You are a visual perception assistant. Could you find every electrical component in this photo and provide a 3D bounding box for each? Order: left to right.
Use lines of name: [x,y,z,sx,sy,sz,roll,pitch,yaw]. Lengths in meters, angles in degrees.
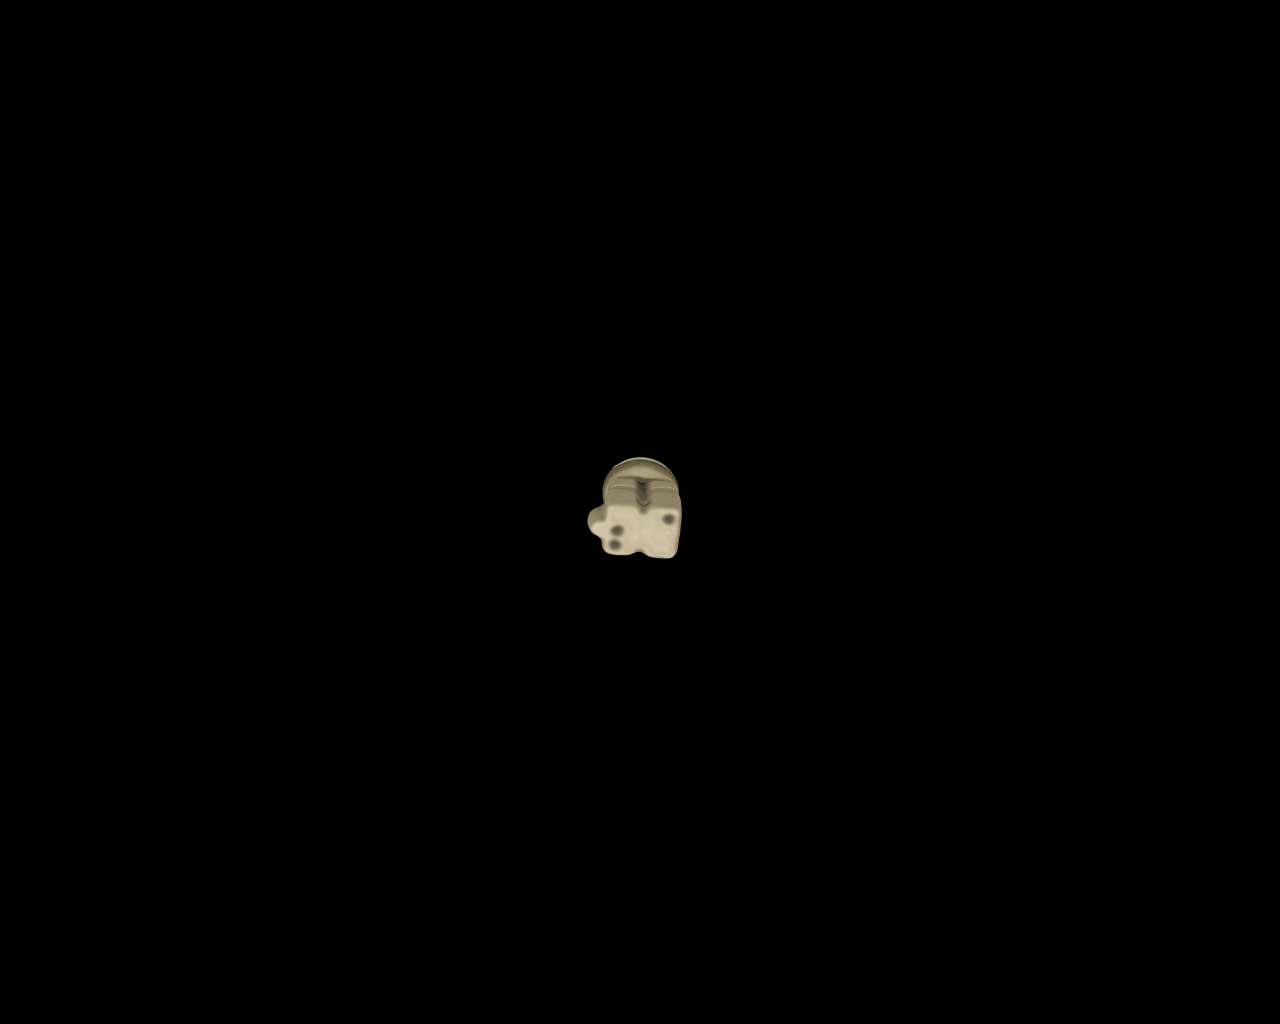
electrical component: [0.001,-0.003,0.650,0.066,0.048,0.055,5,31,-3]
